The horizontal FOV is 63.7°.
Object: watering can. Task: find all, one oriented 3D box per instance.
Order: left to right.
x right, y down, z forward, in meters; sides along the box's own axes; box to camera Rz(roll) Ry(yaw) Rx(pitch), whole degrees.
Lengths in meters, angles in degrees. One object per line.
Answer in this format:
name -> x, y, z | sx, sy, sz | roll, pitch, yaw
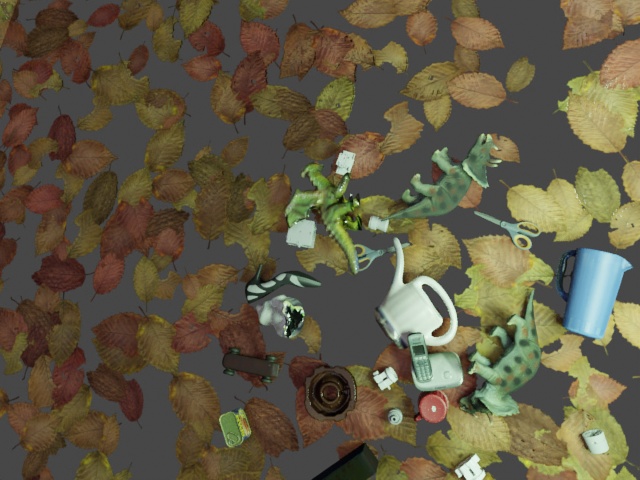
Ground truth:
watering can -> 0.261, 0.183, 1.578 | 0.224, 0.351, 0.103 | -36, -14, 6

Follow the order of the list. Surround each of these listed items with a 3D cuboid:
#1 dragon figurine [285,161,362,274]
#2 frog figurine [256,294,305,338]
dragon figurine -> 0.005, -0.084, 1.669 | 0.242, 0.418, 0.120 | -6, -23, 15
frog figurine -> -0.129, 0.247, 1.672 | 0.124, 0.136, 0.159 | -24, 12, -38
